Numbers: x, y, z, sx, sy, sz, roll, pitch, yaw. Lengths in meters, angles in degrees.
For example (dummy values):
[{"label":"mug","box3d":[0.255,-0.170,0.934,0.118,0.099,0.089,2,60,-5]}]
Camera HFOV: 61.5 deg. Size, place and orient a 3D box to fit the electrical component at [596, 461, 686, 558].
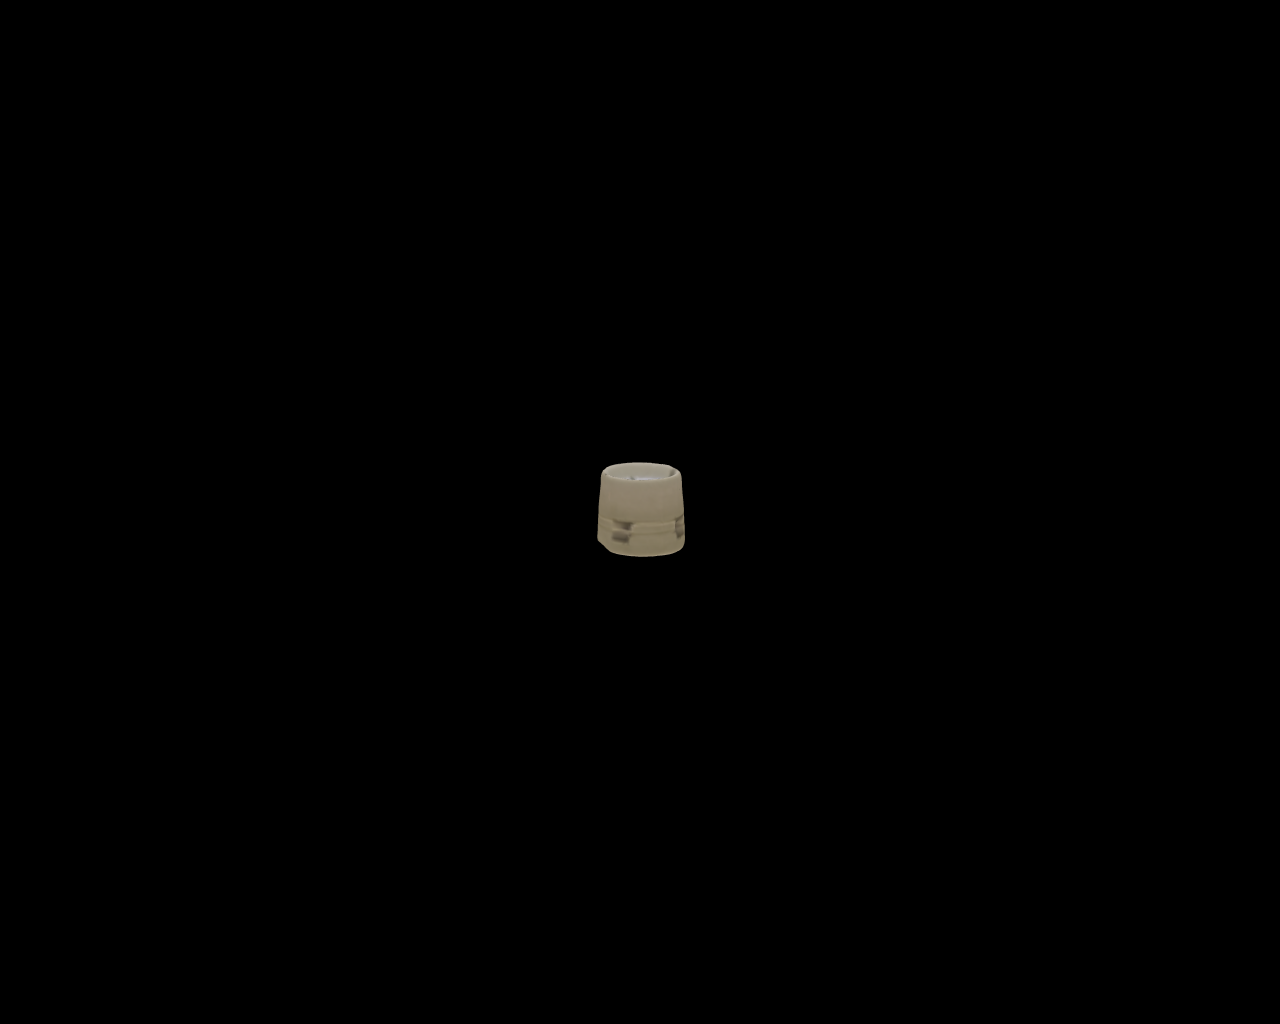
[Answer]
[{"label":"electrical component","box3d":[0.001,-0.003,0.650,0.055,0.047,0.055,0,16,0]}]
